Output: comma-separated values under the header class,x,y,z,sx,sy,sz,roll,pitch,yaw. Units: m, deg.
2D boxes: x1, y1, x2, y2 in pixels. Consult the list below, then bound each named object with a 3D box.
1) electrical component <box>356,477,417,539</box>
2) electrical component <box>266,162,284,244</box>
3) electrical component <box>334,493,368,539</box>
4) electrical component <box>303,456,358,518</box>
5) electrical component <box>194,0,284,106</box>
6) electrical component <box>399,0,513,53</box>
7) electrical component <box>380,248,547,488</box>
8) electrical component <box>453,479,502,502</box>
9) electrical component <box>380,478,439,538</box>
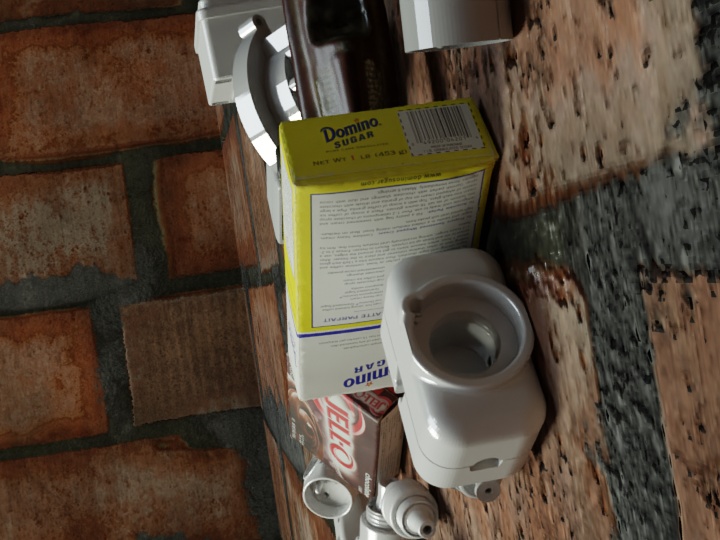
class,x,y,z,sx,sy,sz,roll,pitch,yaw
electrical component,0.021,0.183,0.788,0.048,0.048,0.062,-125,34,-69
electrical component,-0.042,-0.061,0.885,0.096,0.062,0.061,96,163,-57
electrical component,0.002,0.247,0.960,0.079,0.043,0.077,102,158,-64
electrical component,-0.011,0.162,0.930,0.079,0.044,0.077,-55,5,29
electrical component,-0.058,-0.157,0.753,0.109,0.109,0.056,176,82,-81
electrical component,0.035,-0.128,0.421,0.043,0.043,0.081,-144,47,-77
electrical component,0.045,0.041,0.482,0.059,0.054,0.095,96,163,-57
electrical component,0.051,0.088,0.528,0.078,0.040,0.040,-121,24,-68
electrical component,0.036,0.160,0.706,0.061,0.035,0.035,-154,56,-76
